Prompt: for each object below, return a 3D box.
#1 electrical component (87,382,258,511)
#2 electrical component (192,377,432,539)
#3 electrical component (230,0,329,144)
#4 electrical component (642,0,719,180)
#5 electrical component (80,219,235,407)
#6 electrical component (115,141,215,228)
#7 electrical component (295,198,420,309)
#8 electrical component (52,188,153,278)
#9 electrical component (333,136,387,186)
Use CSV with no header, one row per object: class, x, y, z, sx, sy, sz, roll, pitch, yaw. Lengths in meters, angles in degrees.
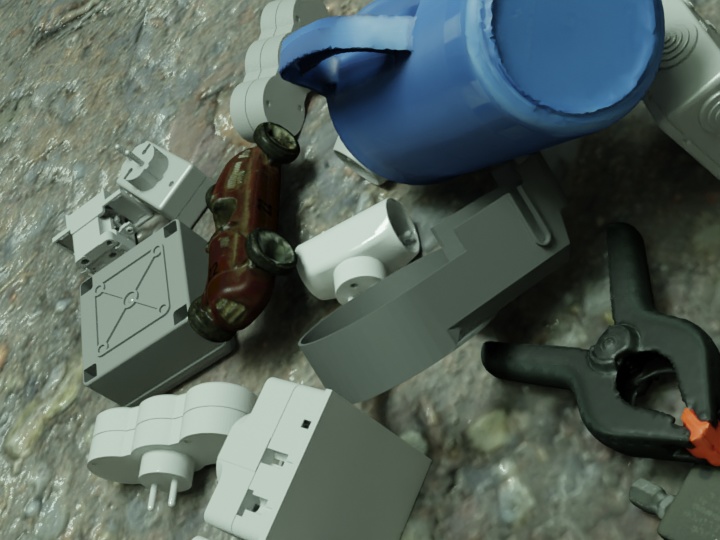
electrical component,-0.133,0.130,0.745,0.138,0.052,0.073,-17,52,29
electrical component,-0.045,0.167,0.609,0.060,0.105,0.186,8,67,43
electrical component,-0.052,-0.171,0.891,0.074,0.052,0.138,-4,59,37
electrical component,0.195,-0.103,0.610,0.048,0.100,0.099,-41,41,25
electrical component,-0.159,0.035,0.830,0.109,0.056,0.108,-32,46,18
electrical component,-0.176,-0.082,0.912,0.083,0.076,0.047,29,81,46
electrical component,0.000,0.000,0.735,0.077,0.044,0.079,-27,48,23
electrical component,-0.224,-0.028,0.938,0.081,0.042,0.063,-33,47,17
electrical component,0.031,-0.099,0.780,0.077,0.043,0.079,-53,43,-4
